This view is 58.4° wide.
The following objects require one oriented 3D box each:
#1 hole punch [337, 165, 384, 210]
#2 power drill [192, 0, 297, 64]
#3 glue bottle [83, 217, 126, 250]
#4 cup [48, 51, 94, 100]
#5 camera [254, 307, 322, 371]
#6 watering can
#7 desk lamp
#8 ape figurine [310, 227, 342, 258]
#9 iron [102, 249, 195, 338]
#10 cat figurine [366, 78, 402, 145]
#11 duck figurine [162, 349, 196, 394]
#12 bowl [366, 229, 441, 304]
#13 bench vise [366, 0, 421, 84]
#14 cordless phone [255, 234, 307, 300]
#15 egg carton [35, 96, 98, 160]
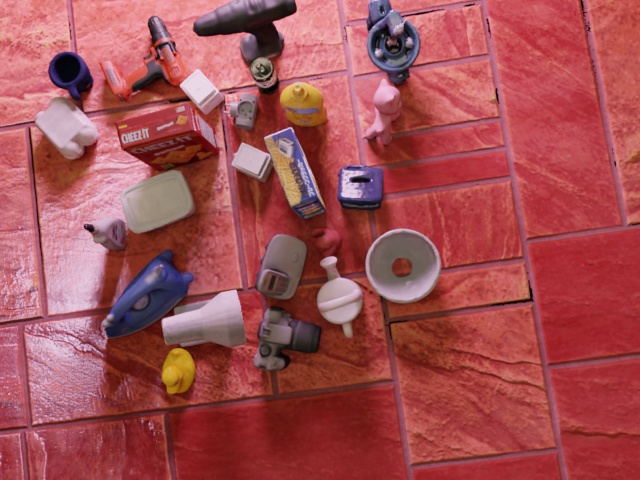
[{"bbox_3d":[0.091,-0.124,1.315,0.108,0.091,0.101,2,85,5],"label":"hole punch"},{"bbox_3d":[-0.157,-0.482,1.305,0.229,0.208,0.075,-24,84,3],"label":"power drill"},{"bbox_3d":[-0.495,-0.019,1.312,0.037,0.173,0.078,-6,85,4],"label":"glue bottle"},{"bbox_3d":[-0.588,-0.385,1.388,0.091,0.095,0.118,-19,84,3],"label":"cup"},{"bbox_3d":[-0.071,0.231,1.294,0.136,0.101,0.143,10,86,5],"label":"camera"},{"bbox_3d":[0.039,0.126,1.247,0.101,0.194,0.173,-38,83,1],"label":"watering can"},{"bbox_3d":[-0.246,0.184,1.255,0.203,0.213,0.118,-12,84,4],"label":"desk lamp"},{"bbox_3d":[0.012,0.005,1.310,0.076,0.092,0.078,-8,85,4],"label":"ape figurine"},{"bbox_3d":[-0.419,0.140,1.309,0.258,0.141,0.118,-45,83,0],"label":"iron"},{"bbox_3d":[0.149,-0.295,1.311,0.067,0.118,0.128,16,87,6],"label":"cat figurine"},{"bbox_3d":[-0.333,0.304,1.317,0.077,0.086,0.105,-1,85,5],"label":"duck figurine"},{"bbox_3d":[0.187,0.060,1.301,0.167,0.075,0.167,0,85,5],"label":"bowl"},{"bbox_3d":[0.143,-0.470,1.274,0.121,0.220,0.207,-35,83,1],"label":"bench vise"},{"bbox_3d":[-0.094,0.058,1.268,0.094,0.185,0.148,14,87,6],"label":"cordless phone"},{"bbox_3d":[-0.615,-0.274,1.394,0.150,0.069,0.107,44,90,7],"label":"egg carton"}]
